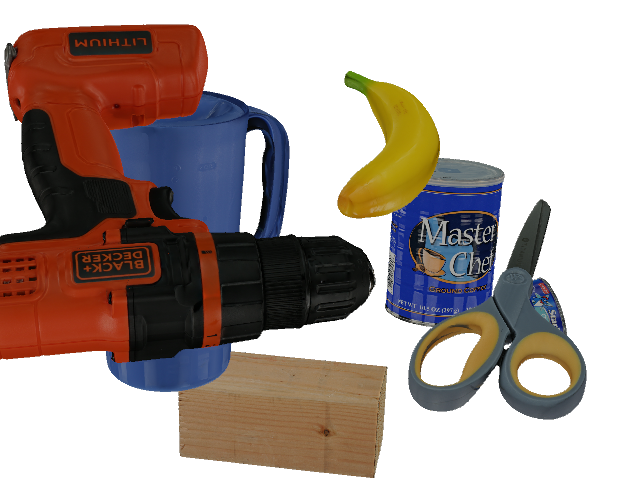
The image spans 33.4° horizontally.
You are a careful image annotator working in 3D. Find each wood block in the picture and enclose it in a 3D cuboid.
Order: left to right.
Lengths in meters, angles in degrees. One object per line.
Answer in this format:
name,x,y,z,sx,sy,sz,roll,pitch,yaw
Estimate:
wood block,-0.038,0.181,1.127,0.206,0.091,0.090,5,20,8

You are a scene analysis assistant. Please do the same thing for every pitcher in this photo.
pitcher,-0.118,-0.002,0.899,0.149,0.243,0.144,9,22,17

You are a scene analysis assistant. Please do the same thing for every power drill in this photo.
power drill,-0.079,-0.028,0.518,0.184,0.188,0.057,-4,-42,-14

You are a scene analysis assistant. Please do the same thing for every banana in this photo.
banana,0.048,-0.063,0.731,0.069,0.037,0.197,3,31,1

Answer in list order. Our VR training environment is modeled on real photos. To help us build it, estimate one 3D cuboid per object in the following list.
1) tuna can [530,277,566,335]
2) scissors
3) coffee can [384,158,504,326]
tuna can,0.245,0.088,1.210,0.033,0.086,0.086,-15,2,-7
scissors,0.121,0.035,0.581,0.096,0.016,0.201,19,39,30
coffee can,0.116,0.000,1.010,0.103,0.140,0.103,3,15,-1
